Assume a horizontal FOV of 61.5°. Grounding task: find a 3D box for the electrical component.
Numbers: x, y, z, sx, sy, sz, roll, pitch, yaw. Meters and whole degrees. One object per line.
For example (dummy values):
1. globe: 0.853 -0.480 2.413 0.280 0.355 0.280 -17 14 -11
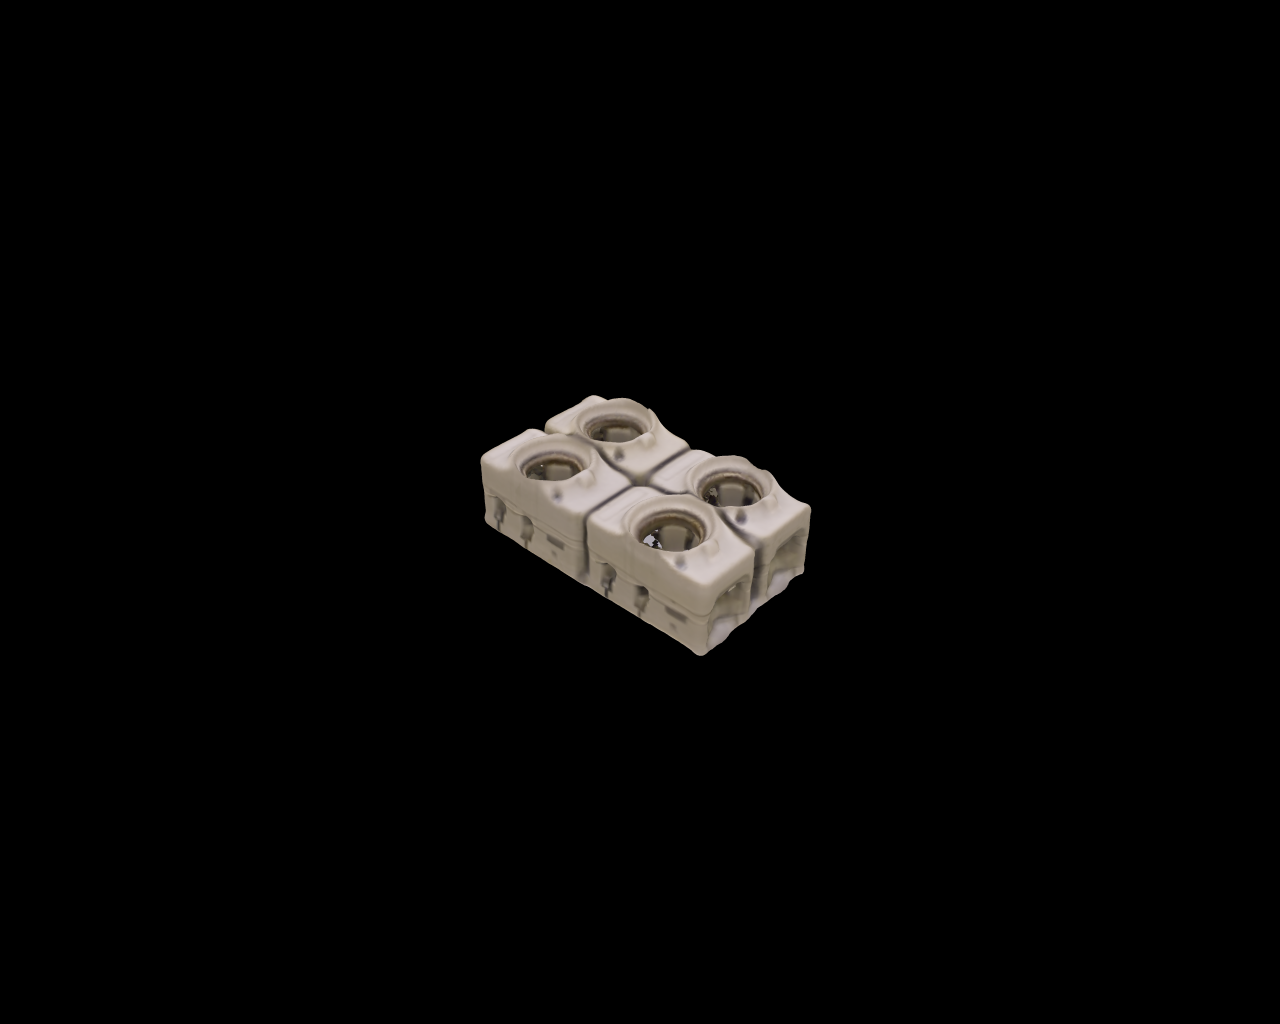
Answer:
1. electrical component: 0.001 -0.003 0.650 0.186 0.060 0.106 30 46 33
